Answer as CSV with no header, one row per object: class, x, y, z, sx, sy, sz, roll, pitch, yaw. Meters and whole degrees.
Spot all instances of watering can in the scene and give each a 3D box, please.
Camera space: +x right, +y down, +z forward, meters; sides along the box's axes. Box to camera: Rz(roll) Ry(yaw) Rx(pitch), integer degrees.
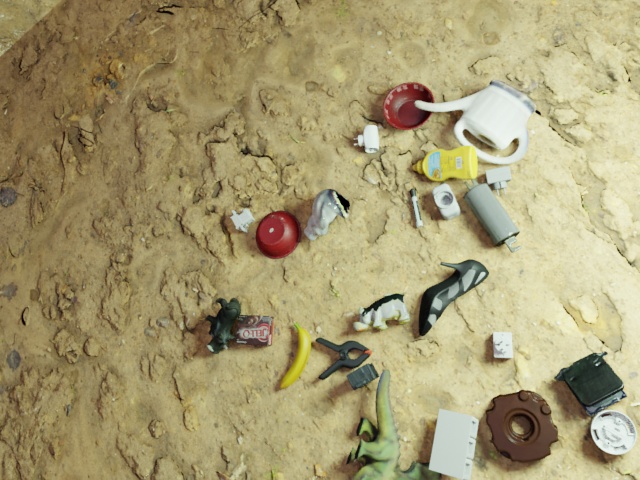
watering can,0.467,-0.372,1.501,0.350,0.103,0.224,39,92,12

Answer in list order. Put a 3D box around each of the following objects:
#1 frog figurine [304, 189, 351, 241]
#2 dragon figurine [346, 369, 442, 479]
frog figurine,0.005,-0.080,1.591,0.158,0.121,0.141,-31,36,19
dragon figurine,0.206,0.583,1.372,0.243,0.121,0.412,21,85,5
